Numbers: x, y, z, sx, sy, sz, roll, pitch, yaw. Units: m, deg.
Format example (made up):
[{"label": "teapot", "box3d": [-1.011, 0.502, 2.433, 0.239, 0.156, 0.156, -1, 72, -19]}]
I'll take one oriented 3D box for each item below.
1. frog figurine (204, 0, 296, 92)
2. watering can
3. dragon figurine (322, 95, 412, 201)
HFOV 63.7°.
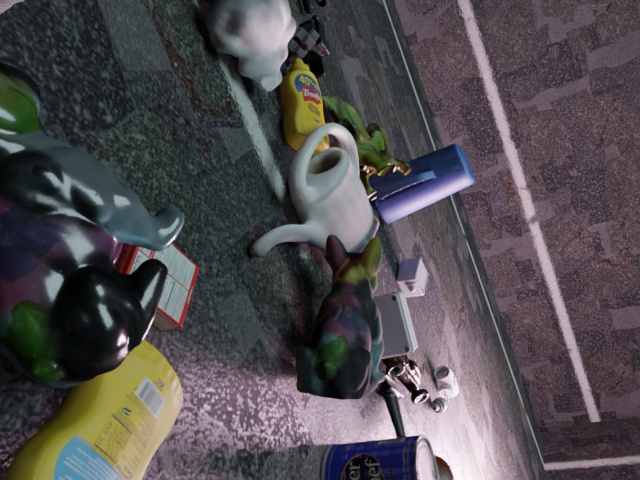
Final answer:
[{"label": "frog figurine", "box3d": [-0.100, -0.306, 0.787, 0.139, 0.123, 0.158, -23, 107, -34]}, {"label": "watering can", "box3d": [0.003, -0.043, 0.859, 0.220, 0.104, 0.355, 60, 41, -34]}, {"label": "dragon figurine", "box3d": [0.058, -0.214, 1.123, 0.411, 0.120, 0.246, -1, 57, -54]}]
